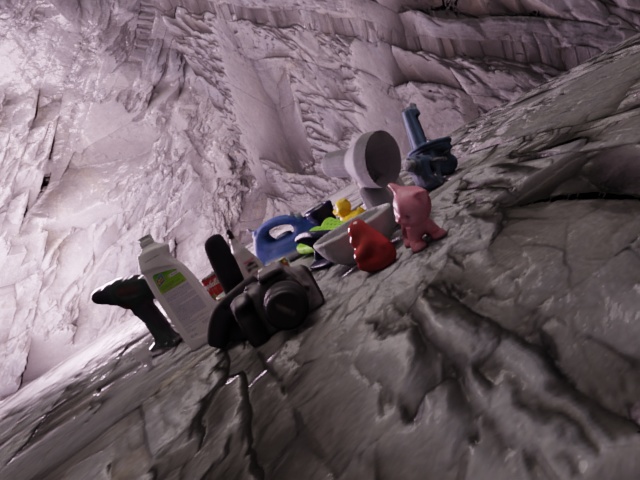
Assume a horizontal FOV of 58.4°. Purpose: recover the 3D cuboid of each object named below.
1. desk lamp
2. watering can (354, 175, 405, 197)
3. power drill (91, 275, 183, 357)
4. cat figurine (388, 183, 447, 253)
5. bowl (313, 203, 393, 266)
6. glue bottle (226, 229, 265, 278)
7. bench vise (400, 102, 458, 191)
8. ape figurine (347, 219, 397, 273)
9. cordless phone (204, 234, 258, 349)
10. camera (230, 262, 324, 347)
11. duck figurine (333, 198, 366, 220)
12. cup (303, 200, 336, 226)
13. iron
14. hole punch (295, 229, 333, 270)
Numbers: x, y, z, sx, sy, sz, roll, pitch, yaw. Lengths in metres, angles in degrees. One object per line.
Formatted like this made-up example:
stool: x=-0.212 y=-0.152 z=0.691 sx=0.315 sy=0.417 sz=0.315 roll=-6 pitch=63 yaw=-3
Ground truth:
desk lamp: x=0.101 y=-0.117 z=1.255 sx=0.118 sy=0.213 sz=0.202 roll=-35 pitch=9 yaw=-38
watering can: x=0.137 y=-0.145 z=1.393 sx=0.101 sy=0.194 sz=0.172 roll=-36 pitch=9 yaw=-41
power drill: x=-0.431 y=0.178 z=1.380 sx=0.229 sy=0.208 sz=0.076 roll=-27 pitch=8 yaw=28
cat figurine: x=0.149 y=-0.047 z=0.931 sx=0.067 sy=0.118 sz=0.128 roll=-30 pitch=7 yaw=-1
bowl: x=0.075 y=0.001 z=1.085 sx=0.167 sy=0.075 sz=0.167 roll=-30 pitch=7 yaw=4
glue bottle: x=-0.198 y=0.049 z=1.491 sx=0.078 sy=0.173 sz=0.037 roll=-36 pitch=9 yaw=-40
bench vise: x=0.270 y=-0.249 z=1.484 sx=0.121 sy=0.220 sz=0.208 roll=-27 pitch=7 yaw=25
ape figurine: x=0.078 y=0.007 z=0.949 sx=0.078 sy=0.092 sz=0.076 roll=-36 pitch=9 yaw=-41
cordless phone: x=-0.177 y=0.089 z=1.039 sx=0.094 sy=0.185 sz=0.148 roll=-27 pitch=7 yaw=26
camera: x=-0.072 y=0.096 z=0.895 sx=0.143 sy=0.101 sz=0.137 roll=-30 pitch=7 yaw=-1
duck figurine: x=0.080 y=-0.079 z=1.626 sx=0.104 sy=0.086 sz=0.078 roll=-23 pitch=10 yaw=46
cup: x=0.004 y=-0.058 z=1.757 sx=0.117 sy=0.095 sz=0.092 roll=-25 pitch=9 yaw=39
iron: x=-0.099 y=-0.015 z=1.679 sx=0.257 sy=0.141 sz=0.119 roll=-26 pitch=8 yaw=31
hole punch: x=0.012 y=0.005 z=1.266 sx=0.101 sy=0.091 sz=0.108 roll=-34 pitch=7 yaw=-27
